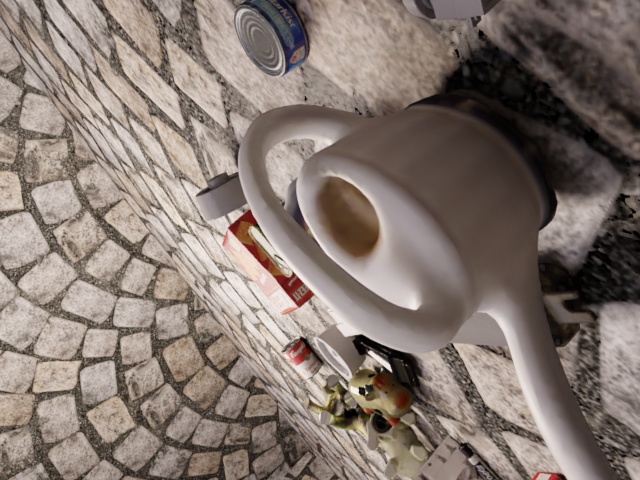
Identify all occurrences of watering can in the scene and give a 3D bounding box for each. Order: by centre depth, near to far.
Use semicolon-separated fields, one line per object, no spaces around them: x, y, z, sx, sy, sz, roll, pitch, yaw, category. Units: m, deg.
0.100;0.007;0.366;0.351;0.228;0.101;43;140;16;watering can

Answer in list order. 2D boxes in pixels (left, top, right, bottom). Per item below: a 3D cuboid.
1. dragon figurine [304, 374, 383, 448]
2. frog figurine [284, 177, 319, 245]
0.110;0.485;1.379;0.239;0.123;0.414;43;169;-37;dragon figurine
0.002;-0.033;0.652;0.159;0.123;0.137;-171;77;-72;frog figurine
